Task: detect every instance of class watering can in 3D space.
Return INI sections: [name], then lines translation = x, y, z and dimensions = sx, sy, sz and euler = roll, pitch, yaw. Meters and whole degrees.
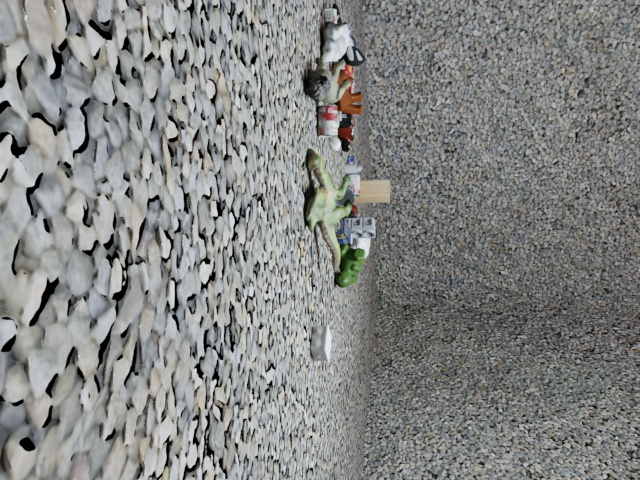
[watering can]
translation = 0.196, -0.012, 2.522
dimensions = 0.230, 0.104, 0.339
euler = -81, 174, -45

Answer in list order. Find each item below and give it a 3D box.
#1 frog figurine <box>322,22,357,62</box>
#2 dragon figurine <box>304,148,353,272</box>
[frog figurine]
translation = 0.044, -0.705, 1.871
dimensions = 0.161, 0.123, 0.135
euler = -50, 167, -14
[dragon figurine]
translation = 0.005, -0.081, 1.609
dimensions = 0.244, 0.122, 0.409
euler = -13, 101, -62
